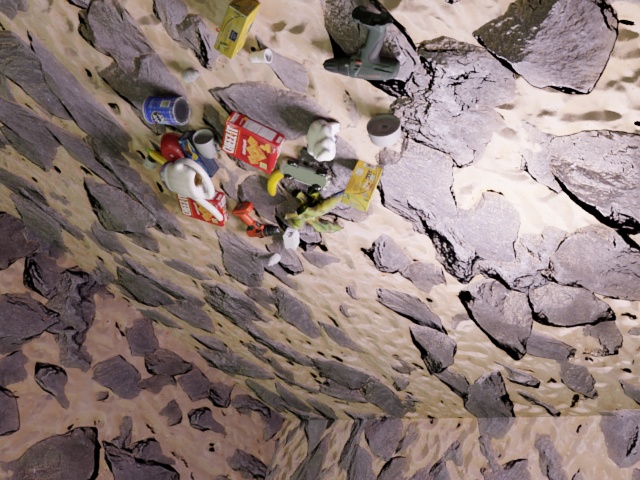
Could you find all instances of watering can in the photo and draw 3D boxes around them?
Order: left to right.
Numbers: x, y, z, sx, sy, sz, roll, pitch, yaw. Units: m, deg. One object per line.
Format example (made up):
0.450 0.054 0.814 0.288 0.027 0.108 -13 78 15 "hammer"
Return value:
-0.524 -0.209 2.107 0.225 0.106 0.339 15 144 21 "watering can"

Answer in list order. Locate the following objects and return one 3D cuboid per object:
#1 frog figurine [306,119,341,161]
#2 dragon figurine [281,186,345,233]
0.001 -0.323 1.723 0.122 0.163 0.135 36 141 -12 "frog figurine"
0.006 -0.104 2.059 0.408 0.124 0.239 -6 150 37 "dragon figurine"
